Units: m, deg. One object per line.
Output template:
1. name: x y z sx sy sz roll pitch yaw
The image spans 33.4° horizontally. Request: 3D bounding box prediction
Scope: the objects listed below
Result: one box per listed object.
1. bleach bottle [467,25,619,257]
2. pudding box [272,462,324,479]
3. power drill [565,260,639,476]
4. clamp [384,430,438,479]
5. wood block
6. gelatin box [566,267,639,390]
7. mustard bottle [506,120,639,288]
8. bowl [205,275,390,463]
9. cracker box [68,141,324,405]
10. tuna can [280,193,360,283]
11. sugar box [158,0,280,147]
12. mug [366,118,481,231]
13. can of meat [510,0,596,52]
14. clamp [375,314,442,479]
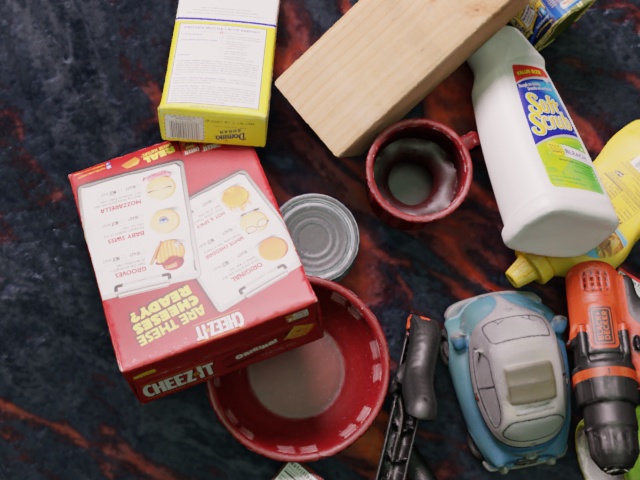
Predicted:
1. bleach bottle: 0.177 -0.107 0.947 0.102 0.068 0.251 9 52 -33
2. pudding box: -0.023 0.256 0.913 0.090 0.039 0.113 36 79 29
3. power drill: 0.302 0.100 0.882 0.187 0.057 0.184 -3 65 4
4. clamp: 0.112 0.256 0.897 0.210 0.036 0.164 9 76 28
5. wood block: 0.072 -0.173 0.936 0.206 0.090 0.090 -42 83 16
6. gelatin box: 0.278 0.081 0.972 0.073 0.030 0.089 33 81 5
7. mustard bottle: 0.248 -0.020 0.971 0.191 0.058 0.096 -36 74 -7
8. bowl: -0.020 0.113 0.941 0.162 0.055 0.162 0 80 -2
9. cracker box: -0.108 0.012 0.907 0.164 0.072 0.214 -20 56 -5
10. tuna can: -0.006 0.001 0.971 0.086 0.034 0.086 0 81 -2
11. sugar box: -0.087 -0.164 0.955 0.093 0.048 0.176 5 51 -1
12. mug: 0.094 -0.061 0.961 0.117 0.081 0.093 -35 84 -7
13. can of meat: 0.201 -0.230 0.984 0.057 0.102 0.084 -36 86 -8
14. clamp: 0.081 0.121 0.904 0.039 0.120 0.171 18 49 -7
